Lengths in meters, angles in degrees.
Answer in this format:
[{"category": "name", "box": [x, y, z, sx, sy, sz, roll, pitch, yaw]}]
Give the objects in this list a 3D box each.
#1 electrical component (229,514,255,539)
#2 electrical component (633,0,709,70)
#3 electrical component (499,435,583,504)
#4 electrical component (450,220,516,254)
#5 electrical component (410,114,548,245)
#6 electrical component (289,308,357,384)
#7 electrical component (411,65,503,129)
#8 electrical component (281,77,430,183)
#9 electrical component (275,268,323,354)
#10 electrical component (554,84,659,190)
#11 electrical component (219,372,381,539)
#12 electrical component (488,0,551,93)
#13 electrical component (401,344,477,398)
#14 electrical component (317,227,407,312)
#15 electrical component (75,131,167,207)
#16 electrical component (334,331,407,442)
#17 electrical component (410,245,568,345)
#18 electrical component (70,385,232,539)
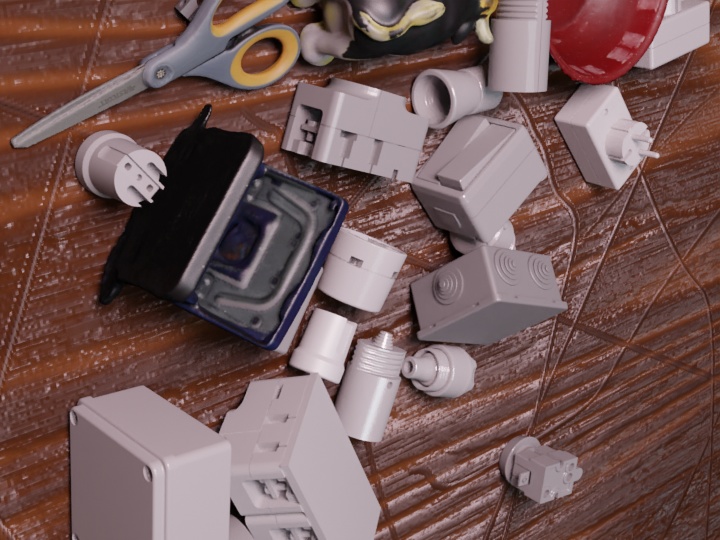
[{"category": "electrical component", "box": [-0.101, 0.231, 0.748, 0.060, 0.108, 0.108, -20, 118, -28]}, {"category": "electrical component", "box": [0.257, -0.223, 0.926, 0.083, 0.047, 0.075, -27, 122, -31]}, {"category": "electrical component", "box": [0.162, 0.182, 0.991, 0.066, 0.055, 0.048, -7, 110, -39]}, {"category": "electrical component", "box": [0.105, -0.026, 0.872, 0.062, 0.048, 0.048, 32, 84, -50]}, {"category": "electrical component", "box": [0.094, -0.079, 0.828, 0.096, 0.062, 0.061, -49, 131, -16]}, {"category": "electrical component", "box": [-0.026, 0.055, 0.791, 0.040, 0.040, 0.046, 28, 81, -43]}, {"category": "electrical component", "box": [0.076, -0.133, 0.808, 0.065, 0.044, 0.044, -20, 118, -40]}, {"category": "electrical component", "box": [-0.001, -0.099, 0.746, 0.089, 0.050, 0.055, 8, 101, -42]}, {"category": "electrical component", "box": [-0.077, 0.011, 0.724, 0.077, 0.047, 0.065, 25, 89, -43]}, {"category": "electrical component", "box": [0.221, -0.111, 0.917, 0.047, 0.076, 0.083, -50, 131, -15]}, {"category": "electrical component", "box": [-0.044, 0.161, 0.781, 0.089, 0.062, 0.150, -73, 148, -49]}, {"category": "electrical component", "box": [0.116, -0.171, 0.778, 0.043, 0.043, 0.081, -11, 109, -38]}, {"category": "electrical component", "box": [0.061, 0.081, 0.874, 0.062, 0.043, 0.043, 11, 99, -41]}, {"category": "electrical component", "box": [0.000, 0.000, 0.783, 0.055, 0.055, 0.047, 17, 98, -43]}, {"category": "electrical component", "box": [-0.142, -0.060, 0.641, 0.040, 0.046, 0.040, -16, 116, -36]}, {"category": "electrical component", "box": [0.008, 0.086, 0.829, 0.043, 0.043, 0.081, 13, 97, -43]}, {"category": "electrical component", "box": [0.100, 0.020, 0.850, 0.100, 0.100, 0.048, 7, 63, -42]}, {"category": "electrical component", "box": [-0.134, 0.143, 0.682, 0.056, 0.109, 0.108, -12, 113, -41]}]
